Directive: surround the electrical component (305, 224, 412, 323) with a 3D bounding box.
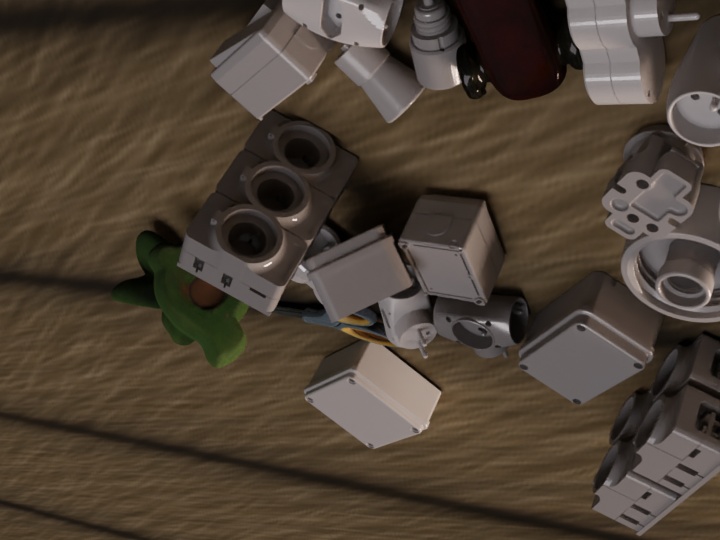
[{"bbox_3d":[0.000,0.000,0.936,0.113,0.078,0.057,-48,-67,-86],"label":"electrical component"}]

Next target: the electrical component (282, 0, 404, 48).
[{"bbox_3d":[-0.010,-0.203,0.753,0.077,0.043,0.079,21,143,9],"label":"electrical component"}]

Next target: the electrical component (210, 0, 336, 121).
[{"bbox_3d":[-0.070,-0.166,0.828,0.061,0.061,0.096,41,145,-18],"label":"electrical component"}]

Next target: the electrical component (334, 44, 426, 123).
[{"bbox_3d":[0.013,-0.149,0.811,0.065,0.044,0.044,42,145,-11],"label":"electrical component"}]

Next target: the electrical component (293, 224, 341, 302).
[{"bbox_3d":[-0.055,-0.013,1.028,0.138,0.052,0.074,39,155,-15],"label":"electrical component"}]

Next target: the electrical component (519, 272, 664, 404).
[{"bbox_3d":[0.199,0.062,0.938,0.078,0.057,0.113,33,146,-6],"label":"electrical component"}]

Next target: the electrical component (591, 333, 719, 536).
[{"bbox_3d":[0.272,0.147,0.954,0.060,0.105,0.186,26,146,5],"label":"electrical component"}]

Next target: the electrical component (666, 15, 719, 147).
[{"bbox_3d":[0.237,-0.109,0.666,0.079,0.077,0.043,30,147,-1],"label":"electrical component"}]

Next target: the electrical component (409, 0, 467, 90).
[{"bbox_3d":[0.054,-0.164,0.760,0.040,0.040,0.078,10,142,26],"label":"electrical component"}]

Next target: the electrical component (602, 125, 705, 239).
[{"bbox_3d":[0.210,-0.065,0.762,0.058,0.057,0.078,31,146,-3],"label":"electrical component"}]

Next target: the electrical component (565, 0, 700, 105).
[{"bbox_3d":[0.172,-0.162,0.665,0.074,0.052,0.138,4,140,33],"label":"electrical component"}]

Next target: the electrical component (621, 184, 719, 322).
[{"bbox_3d":[0.250,-0.006,0.809,0.108,0.060,0.108,19,145,14],"label":"electrical component"}]

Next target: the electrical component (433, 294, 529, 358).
[{"bbox_3d":[0.117,0.055,1.001,0.077,0.044,0.079,5,140,32],"label":"electrical component"}]

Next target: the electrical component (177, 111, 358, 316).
[{"bbox_3d":[-0.075,-0.052,0.903,0.089,0.150,0.061,29,148,0],"label":"electrical component"}]

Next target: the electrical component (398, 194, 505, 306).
[{"bbox_3d":[0.083,-0.016,0.921,0.062,0.061,0.096,9,148,30],"label":"electrical component"}]

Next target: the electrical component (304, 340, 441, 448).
[{"bbox_3d":[0.012,0.135,1.172,0.109,0.056,0.109,39,145,-15],"label":"electrical component"}]

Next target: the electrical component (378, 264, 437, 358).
[{"bbox_3d":[0.048,0.048,1.017,0.043,0.079,0.077,-18,141,-7],"label":"electrical component"}]
